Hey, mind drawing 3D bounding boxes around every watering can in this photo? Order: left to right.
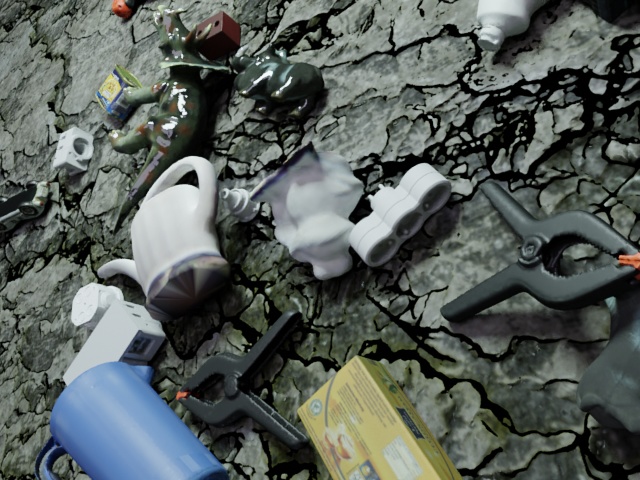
[{"bbox_3d":[-0.250,0.028,0.808,0.342,0.103,0.229,-44,54,29],"label":"watering can"}]

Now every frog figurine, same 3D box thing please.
[{"bbox_3d":[0.002,-0.034,0.678,0.137,0.123,0.159,-37,89,6],"label":"frog figurine"}]
